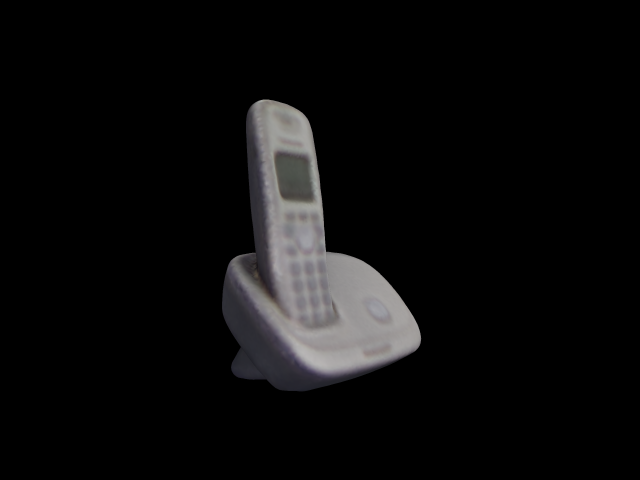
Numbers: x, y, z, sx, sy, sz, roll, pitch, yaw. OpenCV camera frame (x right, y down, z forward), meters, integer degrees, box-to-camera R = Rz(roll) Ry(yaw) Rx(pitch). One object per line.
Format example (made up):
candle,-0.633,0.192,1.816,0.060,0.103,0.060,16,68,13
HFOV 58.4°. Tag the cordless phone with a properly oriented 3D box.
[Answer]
cordless phone,0.004,0.001,0.400,0.093,0.185,0.148,0,0,38
